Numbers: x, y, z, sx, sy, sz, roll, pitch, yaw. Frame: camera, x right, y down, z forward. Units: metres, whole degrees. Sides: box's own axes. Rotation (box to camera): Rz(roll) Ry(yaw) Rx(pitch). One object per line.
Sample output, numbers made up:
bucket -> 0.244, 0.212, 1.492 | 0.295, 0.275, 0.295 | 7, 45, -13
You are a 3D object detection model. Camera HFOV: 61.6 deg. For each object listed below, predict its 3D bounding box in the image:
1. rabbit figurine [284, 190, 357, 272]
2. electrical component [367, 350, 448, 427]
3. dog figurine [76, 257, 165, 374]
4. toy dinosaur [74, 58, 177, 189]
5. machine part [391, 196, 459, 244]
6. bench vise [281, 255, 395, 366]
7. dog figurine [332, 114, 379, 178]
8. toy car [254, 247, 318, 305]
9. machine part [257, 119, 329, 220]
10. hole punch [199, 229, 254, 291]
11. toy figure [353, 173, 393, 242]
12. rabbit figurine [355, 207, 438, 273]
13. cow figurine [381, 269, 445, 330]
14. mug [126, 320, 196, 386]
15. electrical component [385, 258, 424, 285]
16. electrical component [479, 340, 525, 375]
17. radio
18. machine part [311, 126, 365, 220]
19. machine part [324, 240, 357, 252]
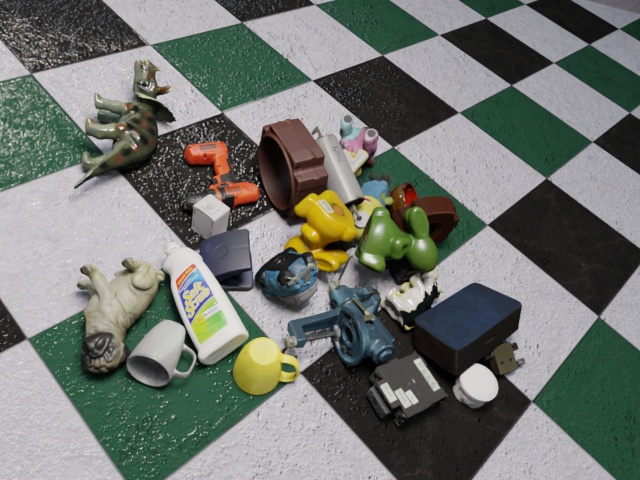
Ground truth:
rabbit figurine -> -0.002, -0.004, 1.182 | 0.162, 0.173, 0.122 | 48, 26, 4
electrical component -> 0.161, 0.291, 1.046 | 0.134, 0.058, 0.115 | -15, 55, -27
dog figurine -> -0.359, 0.143, 0.994 | 0.172, 0.121, 0.190 | -12, 69, -22
toy dinosaur -> -0.450, -0.252, 1.281 | 0.192, 0.131, 0.405 | 6, 56, -13
machine part -> 0.241, -0.033, 1.274 | 0.179, 0.179, 0.056 | -7, 56, -23
bench vise -> 0.031, 0.164, 1.075 | 0.240, 0.128, 0.224 | -8, 51, -28
dog figurine -> 0.089, -0.221, 1.396 | 0.109, 0.219, 0.191 | 28, 86, 11
toy car -> -0.055, 0.082, 1.116 | 0.109, 0.162, 0.102 | -41, 113, -27
machine part -> -0.071, -0.164, 1.260 | 0.087, 0.200, 0.202 | -18, 59, -26
hole punch -> -0.196, 0.042, 1.126 | 0.116, 0.092, 0.142 | -1, 55, -14
toy figure -> 0.122, -0.077, 1.303 | 0.089, 0.082, 0.180 | 43, 59, -25
rabbit figurine -> 0.178, 0.004, 1.165 | 0.170, 0.121, 0.159 | 19, 91, -4
cow figurine -> 0.222, 0.128, 1.196 | 0.167, 0.068, 0.098 | -27, 69, -30
mug -> -0.276, 0.200, 0.971 | 0.110, 0.080, 0.107 | 15, 39, 1
electrical component -> 0.192, 0.063, 1.236 | 0.119, 0.074, 0.048 | -9, 54, -29
electrical component -> 0.389, 0.249, 1.165 | 0.102, 0.045, 0.078 | -17, 86, -26
radio -> 0.313, 0.181, 1.149 | 0.229, 0.073, 0.131 | -23, 35, -33
machine part -> 0.037, -0.153, 1.241 | 0.079, 0.079, 0.243 | -17, 78, -29
machine part -> 0.031, -0.016, 1.254 | 0.039, 0.084, 0.139 | 32, 25, -46
